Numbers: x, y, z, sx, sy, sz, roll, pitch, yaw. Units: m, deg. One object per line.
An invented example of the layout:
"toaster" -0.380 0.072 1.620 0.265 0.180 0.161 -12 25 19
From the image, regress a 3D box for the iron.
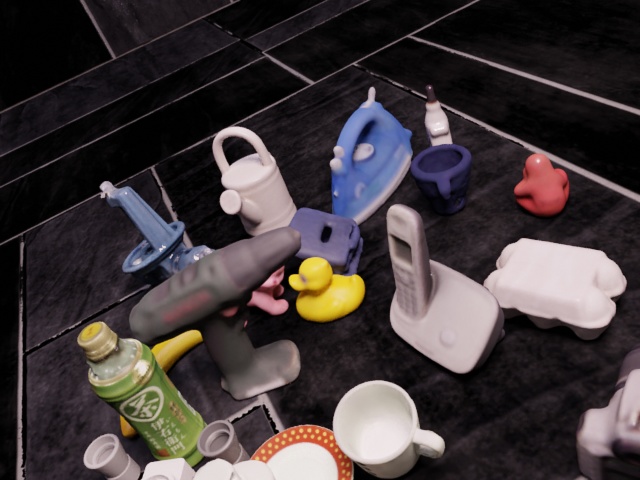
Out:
"iron" 0.067 -0.143 0.982 0.118 0.142 0.259 3 43 31

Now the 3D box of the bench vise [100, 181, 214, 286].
"bench vise" -0.240 -0.005 0.902 0.207 0.220 0.121 -6 39 22

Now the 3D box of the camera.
"camera" 0.314 0.155 0.508 0.142 0.101 0.137 7 46 34

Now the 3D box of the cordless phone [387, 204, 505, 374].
"cordless phone" 0.134 0.053 0.661 0.094 0.185 0.147 -39 39 -21

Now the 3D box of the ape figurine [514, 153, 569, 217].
"ape figurine" 0.316 -0.084 0.819 0.077 0.092 0.076 -12 38 15

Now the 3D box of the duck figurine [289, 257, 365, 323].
"duck figurine" 0.006 0.061 0.803 0.104 0.086 0.077 -13 37 13

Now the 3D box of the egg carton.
"egg carton" 0.276 0.056 0.681 0.149 0.069 0.107 11 48 37

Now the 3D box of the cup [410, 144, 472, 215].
"cup" 0.193 -0.079 0.874 0.091 0.095 0.117 -12 37 14

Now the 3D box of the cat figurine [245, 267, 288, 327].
"cat figurine" -0.099 0.057 0.836 0.128 0.118 0.067 -22 36 0

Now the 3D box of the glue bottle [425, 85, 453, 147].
"glue bottle" 0.192 -0.170 0.924 0.037 0.173 0.078 -16 37 10

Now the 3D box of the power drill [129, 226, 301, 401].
"power drill" -0.102 0.098 0.708 0.229 0.209 0.075 -21 36 3

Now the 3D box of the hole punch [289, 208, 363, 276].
"hole punch" 0.008 0.003 0.871 0.101 0.091 0.108 -7 39 20

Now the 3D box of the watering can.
"watering can" -0.118 -0.103 0.983 0.101 0.194 0.172 -19 36 5
